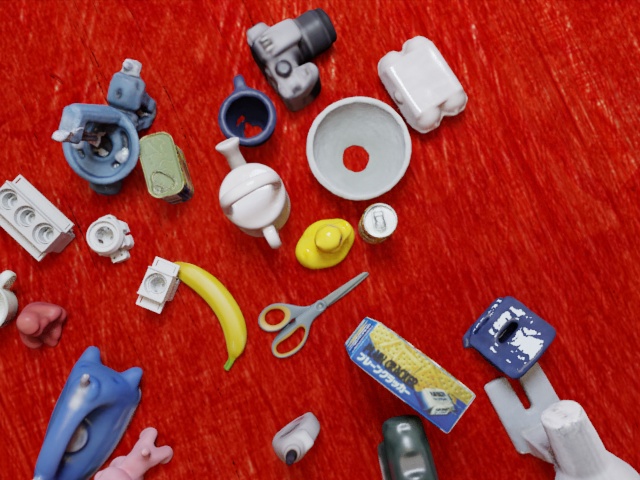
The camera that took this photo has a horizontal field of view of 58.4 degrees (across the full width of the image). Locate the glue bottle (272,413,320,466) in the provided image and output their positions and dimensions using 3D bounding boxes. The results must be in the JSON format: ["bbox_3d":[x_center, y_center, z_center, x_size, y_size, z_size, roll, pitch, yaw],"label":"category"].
[{"bbox_3d":[-0.037,0.300,0.840,0.078,0.173,0.037,-37,85,-3],"label":"glue bottle"}]

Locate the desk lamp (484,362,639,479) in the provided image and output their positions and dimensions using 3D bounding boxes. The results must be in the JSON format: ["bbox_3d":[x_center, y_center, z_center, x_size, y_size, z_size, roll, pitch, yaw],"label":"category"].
[{"bbox_3d":[0.347,0.296,0.821,0.118,0.213,0.203,-29,85,-3],"label":"desk lamp"}]

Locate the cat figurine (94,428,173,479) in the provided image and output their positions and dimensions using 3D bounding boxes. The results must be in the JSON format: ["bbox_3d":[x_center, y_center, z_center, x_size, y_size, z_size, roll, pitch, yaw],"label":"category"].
[{"bbox_3d":[-0.294,0.357,0.861,0.067,0.118,0.128,43,86,4],"label":"cat figurine"}]

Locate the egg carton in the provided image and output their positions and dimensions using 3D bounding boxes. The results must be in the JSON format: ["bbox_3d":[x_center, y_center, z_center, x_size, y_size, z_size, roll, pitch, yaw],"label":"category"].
[{"bbox_3d":[0.167,-0.257,0.948,0.107,0.069,0.150,-33,85,-3],"label":"egg carton"}]

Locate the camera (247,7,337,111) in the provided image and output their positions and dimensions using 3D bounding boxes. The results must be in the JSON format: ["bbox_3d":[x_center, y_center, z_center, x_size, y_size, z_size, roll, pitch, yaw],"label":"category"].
[{"bbox_3d":[-0.034,-0.311,0.938,0.137,0.101,0.143,-33,85,-3],"label":"camera"}]

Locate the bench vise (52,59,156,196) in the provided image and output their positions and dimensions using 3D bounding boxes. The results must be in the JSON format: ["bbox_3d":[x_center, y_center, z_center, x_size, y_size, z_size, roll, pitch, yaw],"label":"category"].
[{"bbox_3d":[-0.336,-0.184,0.865,0.121,0.219,0.207,0,84,0],"label":"bench vise"}]

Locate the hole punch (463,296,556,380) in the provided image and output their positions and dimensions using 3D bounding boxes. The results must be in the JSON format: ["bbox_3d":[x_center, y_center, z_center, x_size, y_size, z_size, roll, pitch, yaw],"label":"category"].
[{"bbox_3d":[0.293,0.152,0.896,0.101,0.091,0.109,42,86,4],"label":"hole punch"}]

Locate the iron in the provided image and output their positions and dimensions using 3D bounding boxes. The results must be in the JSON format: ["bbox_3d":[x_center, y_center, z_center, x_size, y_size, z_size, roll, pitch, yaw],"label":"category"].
[{"bbox_3d":[-0.373,0.298,0.855,0.118,0.141,0.258,24,85,3],"label":"iron"}]

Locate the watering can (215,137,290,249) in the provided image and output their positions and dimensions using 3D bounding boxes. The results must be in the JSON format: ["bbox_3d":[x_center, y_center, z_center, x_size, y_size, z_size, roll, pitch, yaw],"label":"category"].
[{"bbox_3d":[-0.106,-0.070,0.866,0.173,0.194,0.101,42,86,4],"label":"watering can"}]

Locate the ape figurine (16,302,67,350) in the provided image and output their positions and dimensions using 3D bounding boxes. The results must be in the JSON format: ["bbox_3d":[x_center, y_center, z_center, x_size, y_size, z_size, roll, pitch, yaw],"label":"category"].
[{"bbox_3d":[-0.443,0.131,0.897,0.078,0.092,0.076,-34,85,-3],"label":"ape figurine"}]

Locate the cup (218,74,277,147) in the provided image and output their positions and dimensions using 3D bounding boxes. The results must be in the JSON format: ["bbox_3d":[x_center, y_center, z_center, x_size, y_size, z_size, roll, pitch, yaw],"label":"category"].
[{"bbox_3d":[-0.116,-0.199,0.929,0.091,0.095,0.118,-15,84,-1],"label":"cup"}]

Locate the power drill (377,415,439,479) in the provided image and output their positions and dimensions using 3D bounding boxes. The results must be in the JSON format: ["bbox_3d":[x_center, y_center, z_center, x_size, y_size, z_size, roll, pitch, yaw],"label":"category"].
[{"bbox_3d":[0.135,0.359,0.816,0.075,0.208,0.230,-13,84,-1],"label":"power drill"}]

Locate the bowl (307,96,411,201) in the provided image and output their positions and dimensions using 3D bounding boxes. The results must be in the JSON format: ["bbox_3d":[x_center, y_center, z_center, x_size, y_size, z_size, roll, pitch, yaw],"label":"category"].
[{"bbox_3d":[0.061,-0.143,0.934,0.167,0.075,0.167,0,84,0],"label":"bowl"}]

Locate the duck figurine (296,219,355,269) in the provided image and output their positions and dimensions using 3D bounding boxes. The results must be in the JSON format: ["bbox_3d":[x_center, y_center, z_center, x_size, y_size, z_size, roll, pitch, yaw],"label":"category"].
[{"bbox_3d":[0.008,0.003,0.914,0.104,0.086,0.077,-32,85,-3],"label":"duck figurine"}]
